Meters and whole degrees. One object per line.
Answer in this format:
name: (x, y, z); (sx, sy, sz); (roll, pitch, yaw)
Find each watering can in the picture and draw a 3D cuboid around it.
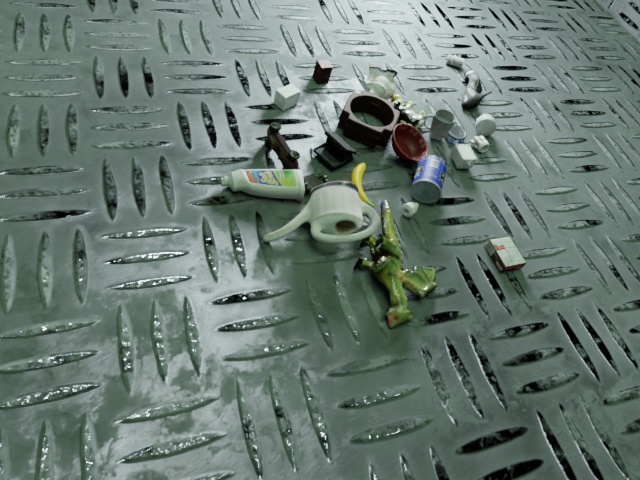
watering can: (0.005, -0.078, 1.551); (0.348, 0.101, 0.230); (-2, 47, -1)

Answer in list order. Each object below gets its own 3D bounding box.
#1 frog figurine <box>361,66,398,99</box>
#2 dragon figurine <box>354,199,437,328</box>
frog figurine: (0.229, -0.591, 2.025); (0.137, 0.121, 0.162); (21, 66, -18)
dragon figurine: (0.242, 0.071, 1.532); (0.241, 0.120, 0.420); (33, 51, -13)
